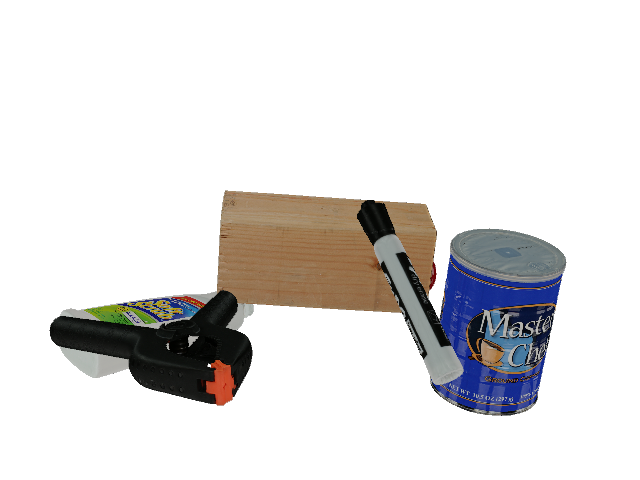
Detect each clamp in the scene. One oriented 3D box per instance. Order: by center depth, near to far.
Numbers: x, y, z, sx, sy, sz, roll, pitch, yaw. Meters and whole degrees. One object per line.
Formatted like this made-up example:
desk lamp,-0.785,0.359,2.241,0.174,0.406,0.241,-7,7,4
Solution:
clamp,-0.105,0.081,0.848,0.164,0.036,0.210,-12,16,-31

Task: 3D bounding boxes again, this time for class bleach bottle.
bleach bottle,-0.199,0.106,1.366,0.250,0.068,0.103,-13,28,-39

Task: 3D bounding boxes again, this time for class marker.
marker,0.050,0.027,0.625,0.020,0.121,0.020,-19,-26,-10

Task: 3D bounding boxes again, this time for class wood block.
wood block,0.003,0.011,1.062,0.206,0.091,0.090,4,20,-4

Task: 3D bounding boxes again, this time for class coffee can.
coffee can,0.160,0.073,0.973,0.103,0.140,0.103,5,23,-2

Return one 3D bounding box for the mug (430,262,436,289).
mug,0.098,0.035,1.398,0.117,0.081,0.093,17,26,26
